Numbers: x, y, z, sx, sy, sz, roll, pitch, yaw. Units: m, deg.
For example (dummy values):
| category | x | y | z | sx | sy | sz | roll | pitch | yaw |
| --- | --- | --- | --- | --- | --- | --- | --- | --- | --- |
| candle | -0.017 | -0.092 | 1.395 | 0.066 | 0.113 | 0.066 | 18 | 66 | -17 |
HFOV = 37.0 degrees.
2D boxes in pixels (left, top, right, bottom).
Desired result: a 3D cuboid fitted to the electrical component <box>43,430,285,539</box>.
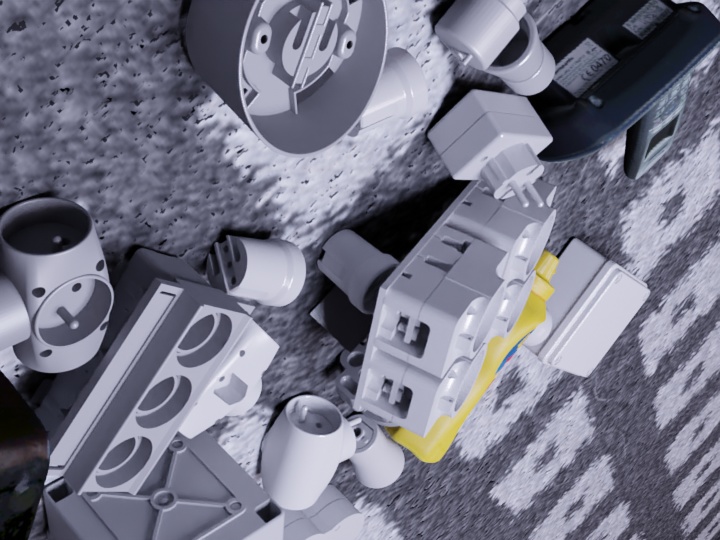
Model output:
| category | x | y | z | sx | sy | sz | roll | pitch | yaw |
| --- | --- | --- | --- | --- | --- | --- | --- | --- | --- |
| electrical component | -0.119 | 0.157 | 0.657 | 0.109 | 0.109 | 0.056 | -27 | 140 | -34 |

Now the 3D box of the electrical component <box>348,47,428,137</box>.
| category | x | y | z | sx | sy | sz | roll | pitch | yaw |
| --- | --- | --- | --- | --- | --- | --- | --- | --- | --- |
| electrical component | 0.009 | -0.100 | 0.612 | 0.046 | 0.040 | 0.040 | -28 | 143 | -22 |

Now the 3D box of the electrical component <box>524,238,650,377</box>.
| category | x | y | z | sx | sy | sz | roll | pitch | yaw |
| --- | --- | --- | --- | --- | --- | --- | --- | --- | --- |
| electrical component | 0.203 | 0.037 | 0.992 | 0.108 | 0.056 | 0.109 | -55 | 149 | 8 |

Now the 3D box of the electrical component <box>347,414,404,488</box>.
| category | x | y | z | sx | sy | sz | roll | pitch | yaw |
| --- | --- | --- | --- | --- | --- | --- | --- | --- | --- |
| electrical component | 0.007 | 0.144 | 0.871 | 0.044 | 0.044 | 0.065 | -44 | 144 | -11 |

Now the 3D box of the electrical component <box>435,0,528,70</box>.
| category | x | y | z | sx | sy | sz | roll | pitch | yaw |
| --- | --- | --- | --- | --- | --- | --- | --- | --- | --- |
| electrical component | 0.079 | -0.155 | 0.640 | 0.078 | 0.040 | 0.040 | -51 | 149 | 0 |

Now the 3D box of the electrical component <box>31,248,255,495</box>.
| category | x | y | z | sx | sy | sz | roll | pitch | yaw |
| --- | --- | --- | --- | --- | --- | --- | --- | --- | --- |
| electrical component | -0.123 | 0.054 | 0.584 | 0.121 | 0.063 | 0.079 | -56 | 149 | 10 |

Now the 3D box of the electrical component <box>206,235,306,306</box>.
| category | x | y | z | sx | sy | sz | roll | pitch | yaw |
| --- | --- | --- | --- | --- | --- | --- | --- | --- | --- |
| electrical component | -0.061 | -0.001 | 0.629 | 0.046 | 0.040 | 0.040 | 10 | 115 | -50 |

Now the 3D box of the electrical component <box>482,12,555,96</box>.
| category | x | y | z | sx | sy | sz | roll | pitch | yaw |
| --- | --- | --- | --- | --- | --- | --- | --- | --- | --- |
| electrical component | 0.101 | -0.137 | 0.689 | 0.044 | 0.044 | 0.065 | -55 | 154 | 8 |

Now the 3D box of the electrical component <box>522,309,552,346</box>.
| category | x | y | z | sx | sy | sz | roll | pitch | yaw |
| --- | --- | --- | --- | --- | --- | --- | --- | --- | --- |
| electrical component | 0.140 | 0.042 | 0.934 | 0.040 | 0.040 | 0.046 | -54 | 144 | 6 |

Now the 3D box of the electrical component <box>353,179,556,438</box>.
| category | x | y | z | sx | sy | sz | roll | pitch | yaw |
| --- | --- | --- | --- | --- | --- | --- | --- | --- | --- |
| electrical component | 0.072 | 0.016 | 0.736 | 0.186 | 0.060 | 0.105 | -48 | 156 | -47 |

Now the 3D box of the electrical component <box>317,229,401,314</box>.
| category | x | y | z | sx | sy | sz | roll | pitch | yaw |
| --- | --- | --- | --- | --- | --- | --- | --- | --- | --- |
| electrical component | 0.000 | 0.000 | 0.700 | 0.040 | 0.046 | 0.040 | -33 | 145 | -27 |

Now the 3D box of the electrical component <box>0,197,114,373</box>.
| category | x | y | z | sx | sy | sz | roll | pitch | yaw |
| --- | --- | --- | --- | --- | --- | --- | --- | --- | --- |
| electrical component | -0.162 | 0.015 | 0.509 | 0.079 | 0.044 | 0.077 | -27 | 142 | -34 |

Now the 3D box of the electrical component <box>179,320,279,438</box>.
| category | x | y | z | sx | sy | sz | roll | pitch | yaw |
| --- | --- | --- | --- | --- | --- | --- | --- | --- | --- |
| electrical component | -0.085 | 0.067 | 0.665 | 0.077 | 0.043 | 0.079 | -46 | 149 | -7 |

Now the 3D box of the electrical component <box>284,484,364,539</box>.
| category | x | y | z | sx | sy | sz | roll | pitch | yaw |
| --- | --- | --- | --- | --- | --- | --- | --- | --- | --- |
| electrical component | -0.047 | 0.230 | 0.861 | 0.138 | 0.074 | 0.052 | -18 | 137 | -42 |

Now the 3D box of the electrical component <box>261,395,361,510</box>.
| category | x | y | z | sx | sy | sz | roll | pitch | yaw |
| --- | --- | --- | --- | --- | --- | --- | --- | --- | --- |
| electrical component | -0.030 | 0.130 | 0.804 | 0.079 | 0.044 | 0.077 | -17 | 136 | -42 |

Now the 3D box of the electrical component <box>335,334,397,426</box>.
| category | x | y | z | sx | sy | sz | roll | pitch | yaw |
| --- | --- | --- | --- | --- | --- | --- | --- | --- | --- |
| electrical component | 0.022 | 0.081 | 0.806 | 0.078 | 0.058 | 0.057 | -39 | 145 | -18 |

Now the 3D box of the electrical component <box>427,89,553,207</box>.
| category | x | y | z | sx | sy | sz | roll | pitch | yaw |
| --- | --- | --- | --- | --- | --- | --- | --- | --- | --- |
| electrical component | 0.095 | -0.072 | 0.704 | 0.066 | 0.076 | 0.047 | -4 | 149 | -50 |

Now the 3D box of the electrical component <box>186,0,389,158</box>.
| category | x | y | z | sx | sy | sz | roll | pitch | yaw |
| --- | --- | --- | --- | --- | --- | --- | --- | --- | --- |
| electrical component | -0.032 | -0.113 | 0.519 | 0.099 | 0.064 | 0.099 | -33 | 145 | -27 |
